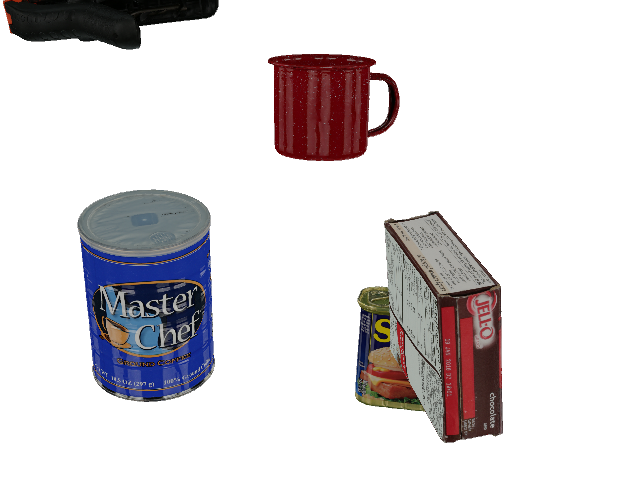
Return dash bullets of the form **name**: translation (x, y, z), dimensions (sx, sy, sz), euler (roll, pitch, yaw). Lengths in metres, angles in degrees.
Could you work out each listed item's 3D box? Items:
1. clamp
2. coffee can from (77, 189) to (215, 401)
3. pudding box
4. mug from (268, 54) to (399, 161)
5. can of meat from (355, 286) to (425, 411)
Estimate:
- **clamp**: translation (-0.167, -0.176, 0.827), dimensions (0.172, 0.039, 0.120), euler (13, 24, 33)
- **coffee can**: translation (-0.138, 0.043, 0.862), dimensions (0.103, 0.140, 0.103), euler (1, 29, -1)
- **pudding box**: translation (0.068, 0.045, 0.599), dimensions (0.039, 0.090, 0.113), euler (-8, 24, -11)
- **mug**: translation (0.012, -0.116, 0.926), dimensions (0.117, 0.081, 0.093), euler (-4, 17, -17)
- **can of meat**: translation (0.078, 0.087, 0.849), dimensions (0.102, 0.084, 0.057), euler (5, 15, 7)
